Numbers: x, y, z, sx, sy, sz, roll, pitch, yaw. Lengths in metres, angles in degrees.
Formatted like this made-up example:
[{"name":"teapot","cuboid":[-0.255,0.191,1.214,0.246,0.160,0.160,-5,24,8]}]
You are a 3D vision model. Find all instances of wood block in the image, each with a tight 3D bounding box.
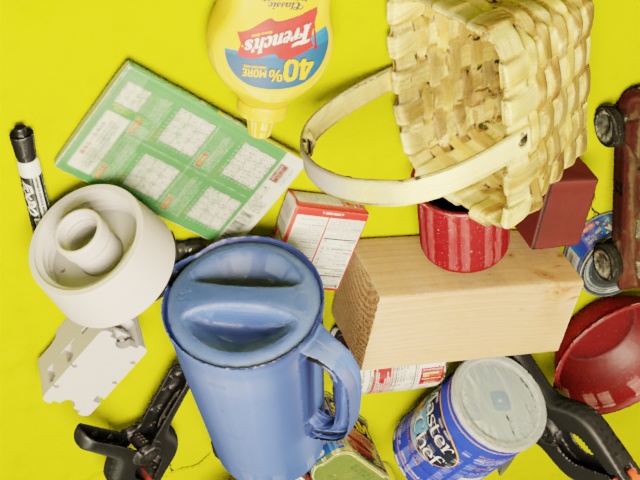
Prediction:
[{"name":"wood block","cuboid":[0.127,0.053,1.004,0.205,0.090,0.091,-4,127,-19]}]

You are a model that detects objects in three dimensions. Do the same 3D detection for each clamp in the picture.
[{"name":"clamp","cuboid":[0.235,0.177,1.081,0.036,0.210,0.164,-28,129,-29]},{"name":"clamp","cuboid":[-0.163,0.185,1.013,0.120,0.039,0.171,-30,152,-16]}]

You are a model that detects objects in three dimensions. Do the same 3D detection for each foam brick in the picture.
[{"name":"foam brick","cuboid":[0.216,-0.038,0.993,0.051,0.053,0.078,-6,129,-17]}]

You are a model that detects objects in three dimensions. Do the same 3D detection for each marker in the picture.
[{"name":"marker","cuboid":[-0.225,-0.038,0.844,0.020,0.020,0.121,-12,129,-12]}]

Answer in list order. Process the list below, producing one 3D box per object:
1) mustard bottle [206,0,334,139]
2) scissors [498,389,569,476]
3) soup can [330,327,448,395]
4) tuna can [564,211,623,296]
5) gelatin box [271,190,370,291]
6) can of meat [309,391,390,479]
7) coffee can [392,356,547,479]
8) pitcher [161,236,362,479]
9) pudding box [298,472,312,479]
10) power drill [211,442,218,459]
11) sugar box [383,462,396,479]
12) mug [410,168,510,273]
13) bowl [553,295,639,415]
[{"name":"mustard bottle","cuboid":[-0.036,-0.162,0.796,0.096,0.058,0.192,-4,128,-19]},{"name":"scissors","cuboid":[0.213,0.198,1.187,0.016,0.096,0.202,-33,168,-30]},{"name":"soup can","cuboid":[0.066,0.114,1.042,0.102,0.068,0.068,-4,127,-19]},{"name":"tuna can","cuboid":[0.291,0.015,1.075,0.086,0.034,0.086,-11,129,-14]},{"name":"gelatin box","cuboid":[-0.006,0.001,0.952,0.073,0.030,0.089,6,124,-26]},{"name":"can of meat","cuboid":[0.020,0.216,1.092,0.057,0.084,0.102,-40,129,11]},{"name":"coffee can","cuboid":[0.148,0.190,1.079,0.102,0.103,0.140,3,148,-23]},{"name":"pitcher","cuboid":[-0.047,0.124,0.941,0.145,0.149,0.243,-13,141,-5]},{"name":"pudding box","cuboid":[-0.052,0.272,1.062,0.113,0.039,0.090,-45,119,-4]},{"name":"power drill","cuboid":[-0.092,0.294,1.107,0.187,0.057,0.184,-46,123,1]},{"name":"sugar box","cuboid":[0.062,0.344,1.201,0.048,0.093,0.176,-4,127,-16]},{"name":"mug","cuboid":[0.135,-0.032,0.952,0.117,0.093,0.081,-47,146,-32]},{"name":"bowl","cuboid":[0.312,0.113,1.145,0.162,0.055,0.162,-11,129,-13]}]
